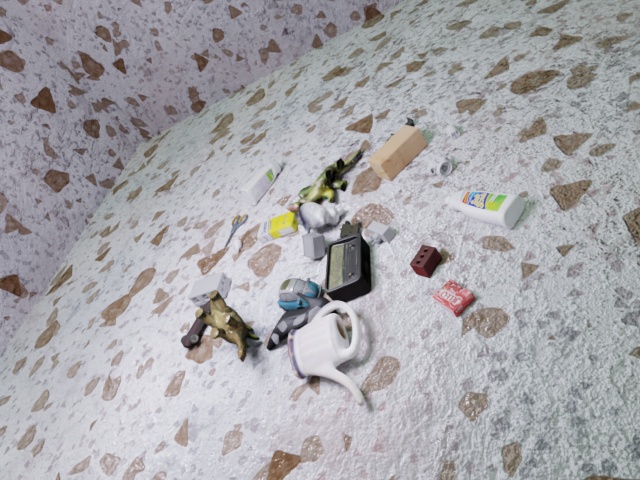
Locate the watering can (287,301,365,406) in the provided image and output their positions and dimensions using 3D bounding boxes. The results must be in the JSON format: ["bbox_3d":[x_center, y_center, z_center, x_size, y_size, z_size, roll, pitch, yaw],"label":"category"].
[{"bbox_3d":[0.017,0.319,1.418,0.223,0.356,0.102,-27,-52,18],"label":"watering can"}]

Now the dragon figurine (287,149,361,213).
[{"bbox_3d":[0.002,-0.234,2.108,0.241,0.121,0.418,-13,27,43],"label":"dragon figurine"}]

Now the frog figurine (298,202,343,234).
[{"bbox_3d":[0.006,-0.095,1.896,0.159,0.122,0.138,-25,10,0],"label":"frog figurine"}]
